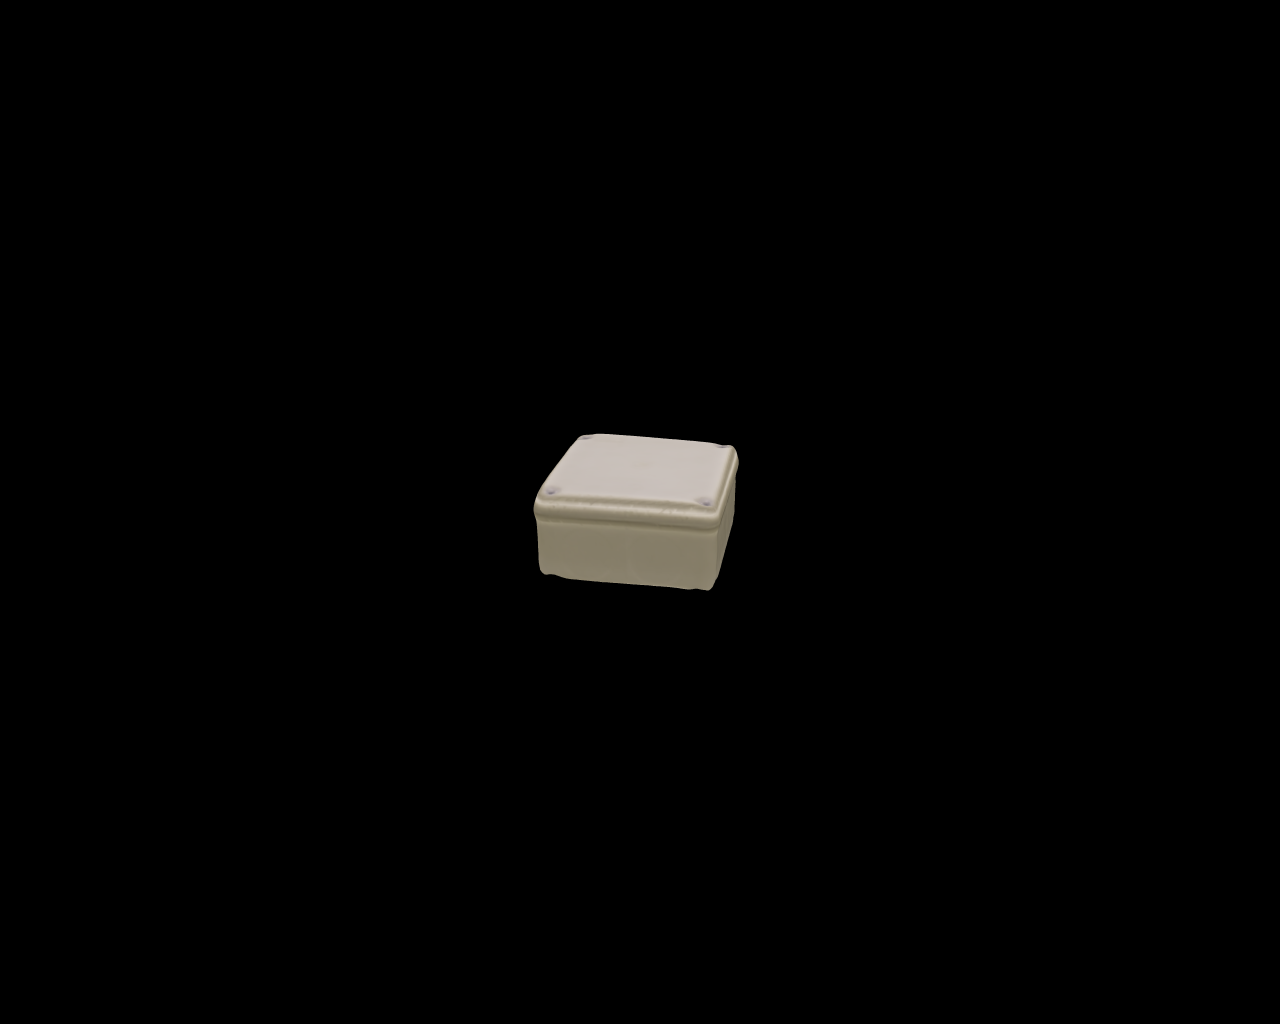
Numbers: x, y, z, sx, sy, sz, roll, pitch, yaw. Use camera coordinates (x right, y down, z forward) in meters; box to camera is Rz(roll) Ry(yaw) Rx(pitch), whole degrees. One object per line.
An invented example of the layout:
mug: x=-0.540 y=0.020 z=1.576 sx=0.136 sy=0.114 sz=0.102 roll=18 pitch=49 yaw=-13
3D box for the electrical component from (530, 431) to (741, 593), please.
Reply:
electrical component: x=0.001 y=-0.003 z=0.650 sx=0.109 sy=0.056 sz=0.109 roll=5 pitch=25 yaw=10
